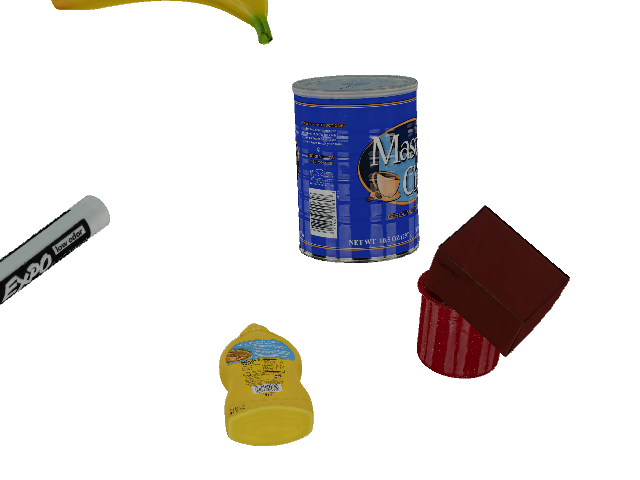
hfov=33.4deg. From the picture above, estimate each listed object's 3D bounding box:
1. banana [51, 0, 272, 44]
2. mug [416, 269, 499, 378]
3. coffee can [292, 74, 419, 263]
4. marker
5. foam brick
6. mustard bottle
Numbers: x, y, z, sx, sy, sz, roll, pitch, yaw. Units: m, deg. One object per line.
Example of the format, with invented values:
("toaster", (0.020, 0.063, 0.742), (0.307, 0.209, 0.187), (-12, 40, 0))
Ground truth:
("banana", (-0.124, -0.207, 0.877), (0.198, 0.069, 0.037), (11, -41, 16))
("mug", (0.135, 0.075, 1.048), (0.093, 0.081, 0.117), (-2, 28, -11))
("coffee can", (0.030, -0.062, 0.887), (0.103, 0.140, 0.103), (-2, 15, 0))
("marker", (-0.151, 0.016, 0.524), (0.020, 0.020, 0.120), (0, 32, 41))
("foam brick", (0.118, 0.027, 0.720), (0.051, 0.078, 0.053), (-38, -19, -25))
("mustard bottle", (-0.068, 0.155, 1.229), (0.096, 0.058, 0.191), (-5, 30, -7))
